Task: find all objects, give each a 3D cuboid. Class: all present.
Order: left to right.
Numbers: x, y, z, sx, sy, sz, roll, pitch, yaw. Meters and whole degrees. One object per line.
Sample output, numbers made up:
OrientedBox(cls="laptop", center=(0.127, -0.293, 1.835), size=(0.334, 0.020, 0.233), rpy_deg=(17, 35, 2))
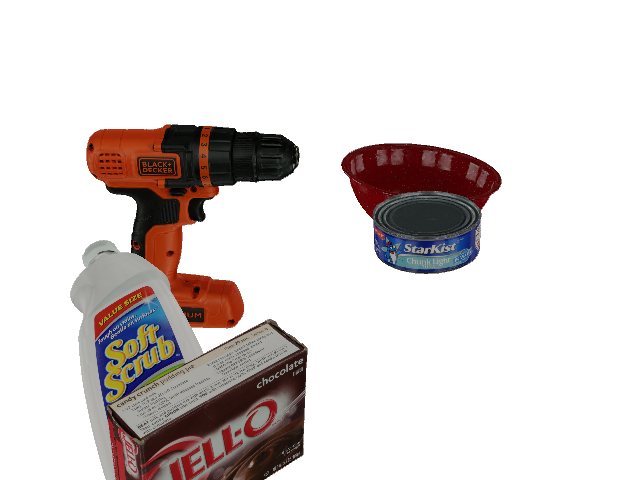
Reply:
OrientedBox(cls="bleach bottle", center=(-0.140, 0.095, 0.800), size=(0.102, 0.068, 0.251), rpy_deg=(-23, 49, -10))
OrientedBox(cls="power drill", center=(-0.109, -0.014, 0.954), size=(0.184, 0.188, 0.057), rpy_deg=(2, 26, 6))
OrientedBox(cls="pudding box", center=(-0.060, 0.106, 0.593), size=(0.113, 0.090, 0.039), rpy_deg=(-29, 49, -33))
OrientedBox(cls="bowl", center=(0.099, -0.047, 1.081), size=(0.162, 0.055, 0.162), rpy_deg=(4, 24, -2))
OrientedBox(cls="tuna can", center=(0.084, -0.007, 0.849), size=(0.086, 0.034, 0.086), rpy_deg=(-3, 27, 1))
